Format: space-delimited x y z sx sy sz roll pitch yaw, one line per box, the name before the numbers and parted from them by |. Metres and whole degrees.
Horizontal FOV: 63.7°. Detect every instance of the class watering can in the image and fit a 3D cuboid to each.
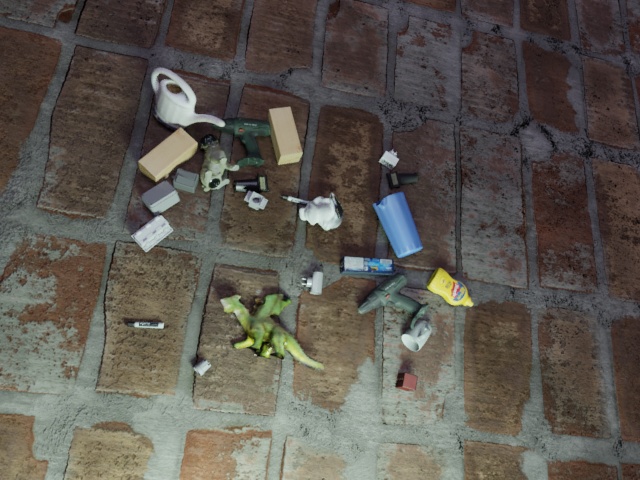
watering can | -0.512 -0.488 1.930 0.348 0.106 0.220 43 -40 3

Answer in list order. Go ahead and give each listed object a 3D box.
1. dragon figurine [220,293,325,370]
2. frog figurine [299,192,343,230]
dragon figurine | -0.161 0.296 1.811 0.120 0.409 0.248 123 -17 -60
frog figurine | 0.006 -0.101 2.000 0.158 0.123 0.138 -21 -92 18
